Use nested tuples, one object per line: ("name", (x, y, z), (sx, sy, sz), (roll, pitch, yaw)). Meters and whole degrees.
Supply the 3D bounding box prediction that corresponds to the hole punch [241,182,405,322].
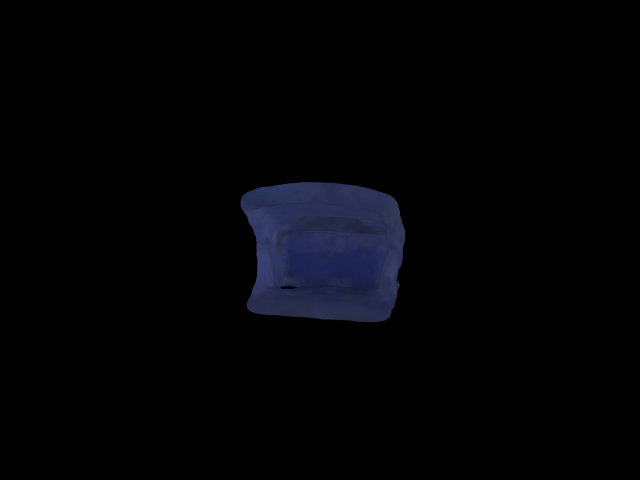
("hole punch", (0.004, 0.001, 0.400), (0.108, 0.091, 0.101), (2, 12, 11))
